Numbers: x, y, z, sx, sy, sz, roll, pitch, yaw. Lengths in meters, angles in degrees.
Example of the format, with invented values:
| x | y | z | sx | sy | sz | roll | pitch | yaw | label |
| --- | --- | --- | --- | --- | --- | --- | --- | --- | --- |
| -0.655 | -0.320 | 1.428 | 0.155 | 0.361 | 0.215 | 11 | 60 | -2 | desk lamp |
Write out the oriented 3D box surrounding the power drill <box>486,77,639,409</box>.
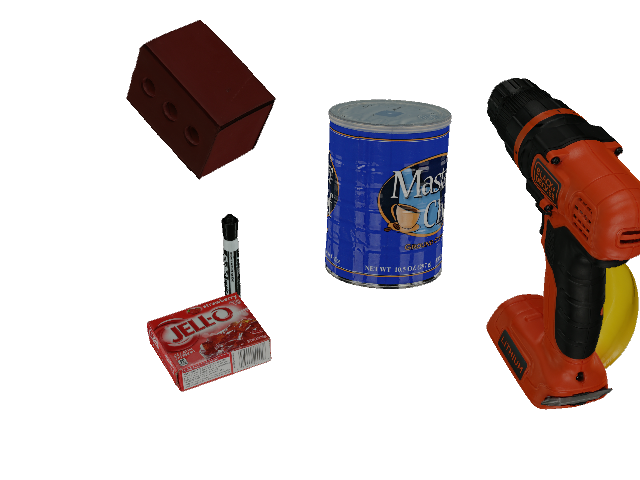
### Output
| x | y | z | sx | sy | sz | roll | pitch | yaw | label |
| --- | --- | --- | --- | --- | --- | --- | --- | --- | --- |
| 0.152 | 0.003 | 0.712 | 0.057 | 0.188 | 0.184 | -9 | 35 | -10 | power drill |

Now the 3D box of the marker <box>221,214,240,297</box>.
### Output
| x | y | z | sx | sy | sz | roll | pitch | yaw | label |
| --- | --- | --- | --- | --- | --- | --- | --- | --- | --- |
| -0.101 | 0.023 | 1.212 | 0.020 | 0.121 | 0.020 | 0 | 33 | 0 | marker |

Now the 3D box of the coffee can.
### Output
| x | y | z | sx | sy | sz | roll | pitch | yaw | label |
| --- | --- | --- | --- | --- | --- | --- | --- | --- | --- |
| 0.056 | -0.042 | 0.913 | 0.103 | 0.140 | 0.103 | 1 | 19 | -1 | coffee can |

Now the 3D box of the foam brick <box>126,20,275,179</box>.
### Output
| x | y | z | sx | sy | sz | roll | pitch | yaw | label |
| --- | --- | --- | --- | --- | --- | --- | --- | --- | --- |
| -0.077 | -0.091 | 0.679 | 0.051 | 0.078 | 0.053 | -33 | -17 | -36 | foam brick |

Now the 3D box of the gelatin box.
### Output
| x | y | z | sx | sy | sz | roll | pitch | yaw | label |
| --- | --- | --- | --- | --- | --- | --- | --- | --- | --- |
| -0.098 | 0.087 | 0.934 | 0.089 | 0.030 | 0.073 | -17 | 39 | -22 | gelatin box |

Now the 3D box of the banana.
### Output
| x | y | z | sx | sy | sz | roll | pitch | yaw | label |
| --- | --- | --- | --- | --- | --- | --- | --- | --- | --- |
| 0.268 | 0.059 | 1.011 | 0.070 | 0.037 | 0.197 | -28 | 24 | 19 | banana |
